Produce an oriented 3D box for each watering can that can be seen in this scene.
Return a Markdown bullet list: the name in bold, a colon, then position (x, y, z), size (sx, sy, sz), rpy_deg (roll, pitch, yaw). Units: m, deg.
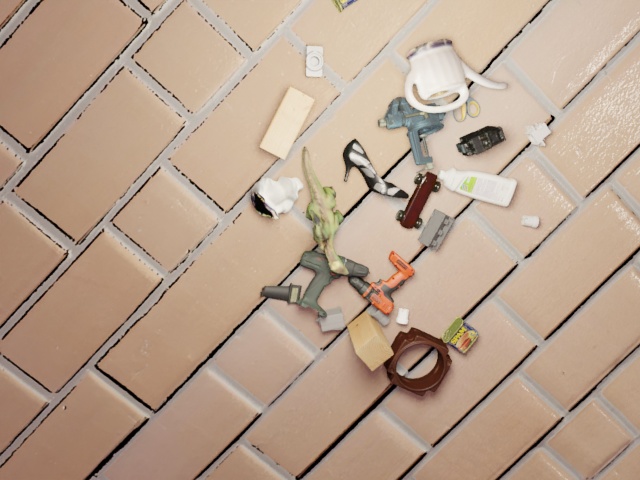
- **watering can**: position (0.408, -0.519, 1.605), size (0.349, 0.103, 0.225), rpy_deg (-18, 88, -15)

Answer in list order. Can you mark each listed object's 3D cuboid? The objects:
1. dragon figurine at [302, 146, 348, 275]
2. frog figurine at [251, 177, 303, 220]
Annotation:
- **dragon figurine**: position (0.005, -0.080, 1.597), size (0.122, 0.246, 0.406), rpy_deg (-19, 104, 5)
- **frog figurine**: position (-0.139, -0.151, 1.654), size (0.137, 0.121, 0.162), rpy_deg (43, 59, -3)
